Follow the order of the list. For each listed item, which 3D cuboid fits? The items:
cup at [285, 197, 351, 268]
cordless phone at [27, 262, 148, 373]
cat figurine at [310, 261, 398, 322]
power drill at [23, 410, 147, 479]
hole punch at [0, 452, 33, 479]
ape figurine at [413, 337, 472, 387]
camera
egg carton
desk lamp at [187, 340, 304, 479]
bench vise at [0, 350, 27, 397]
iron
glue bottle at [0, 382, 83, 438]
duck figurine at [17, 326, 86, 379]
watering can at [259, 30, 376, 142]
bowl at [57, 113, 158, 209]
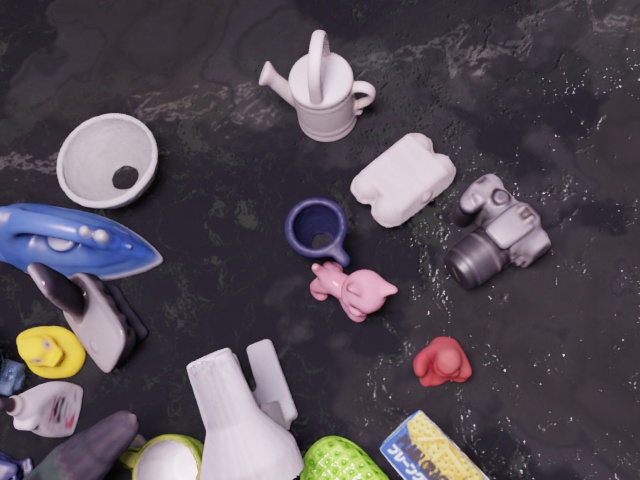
[{"bbox_3d":[0.008,0.003,0.852,0.092,0.095,0.117,-39,72,-7],"label":"cup"},{"bbox_3d":[-0.338,0.106,0.811,0.094,0.185,0.147,-43,72,-8],"label":"cordless phone"},{"bbox_3d":[0.043,0.067,0.815,0.127,0.118,0.067,27,77,14],"label":"cat figurine"},{"bbox_3d":[-0.292,0.298,0.730,0.230,0.208,0.075,-38,72,-6],"label":"power drill"},{"bbox_3d":[-0.478,0.348,0.798,0.101,0.091,0.109,18,75,12],"label":"hole punch"},{"bbox_3d":[0.170,0.167,0.781,0.077,0.092,0.076,24,76,14],"label":"ape figurine"},{"bbox_3d":[0.238,-0.006,0.825,0.137,0.101,0.143,-37,72,-6],"label":"camera"},{"bbox_3d":[0.129,-0.092,0.883,0.150,0.069,0.107,-40,72,-7],"label":"egg carton"},{"bbox_3d":[-0.098,0.224,0.729,0.118,0.214,0.203,-23,71,-1],"label":"desk lamp"},{"bbox_3d":[-0.556,0.174,0.795,0.207,0.220,0.121,-4,71,6],"label":"bench vise"},{"bbox_3d":[-0.384,-0.006,0.876,0.258,0.141,0.119,7,73,9],"label":"iron"},{"bbox_3d":[-0.386,0.230,0.782,0.037,0.173,0.078,0,72,7],"label":"glue bottle"},{"bbox_3d":[-0.415,0.163,0.854,0.104,0.086,0.077,23,76,13],"label":"duck figurine"},{"bbox_3d":[-0.005,-0.238,0.880,0.173,0.194,0.101,-13,71,2],"label":"watering can"},{"bbox_3d":[-0.337,-0.119,0.943,0.167,0.075,0.167,-2,72,6],"label":"bowl"}]
